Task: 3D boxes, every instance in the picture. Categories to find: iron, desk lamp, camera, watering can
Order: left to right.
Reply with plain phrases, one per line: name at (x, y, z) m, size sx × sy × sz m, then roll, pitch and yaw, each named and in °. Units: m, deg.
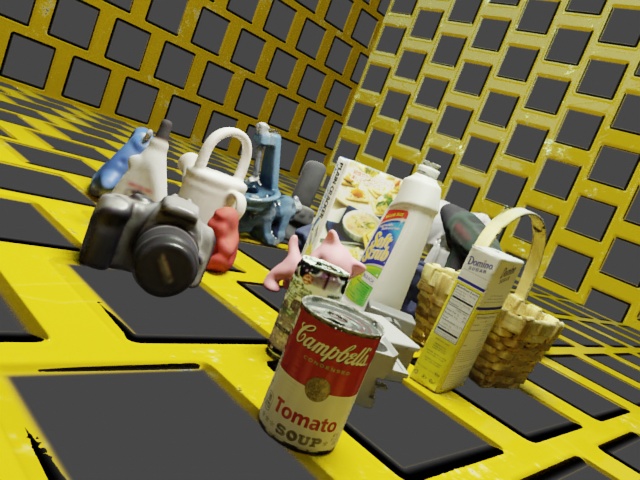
iron at (-0.338, -0.145, 1.036) m, size 0.119 × 0.141 × 0.257 m, roll 17°, pitch 9°, yaw -26°
camera at (-0.184, 0.001, 0.636) m, size 0.143 × 0.101 × 0.136 m, roll 19°, pitch 9°, yaw -19°
watering can at (-0.173, -0.088, 0.906) m, size 0.172 × 0.194 × 0.101 m, roll 24°, pitch 9°, yaw 19°
desk lamp at (0.275, 0.027, 1.240) m, size 0.118 × 0.213 × 0.202 m, roll 16°, pitch 10°, yaw -31°

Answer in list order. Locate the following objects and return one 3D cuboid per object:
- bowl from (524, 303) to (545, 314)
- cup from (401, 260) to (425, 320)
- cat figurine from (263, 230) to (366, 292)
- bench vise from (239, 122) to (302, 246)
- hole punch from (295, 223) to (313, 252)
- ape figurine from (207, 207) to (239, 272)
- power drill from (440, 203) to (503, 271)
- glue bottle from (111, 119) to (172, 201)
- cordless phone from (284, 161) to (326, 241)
bowl at (0.375, 0.160, 1.120) m, size 0.167 × 0.075 × 0.167 m, roll 21°, pitch 8°, yaw -3°
cup at (0.163, 0.087, 0.984) m, size 0.118 × 0.095 × 0.091 m, roll 15°, pitch 10°, yaw -37°
cat figurine at (-0.005, 0.037, 0.799) m, size 0.127 × 0.118 × 0.067 m, roll 28°, pitch 10°, yaw 36°
bench vise at (-0.112, -0.108, 1.099) m, size 0.121 × 0.220 × 0.208 m, roll 25°, pitch 9°, yaw 22°
hole punch at (0.010, 0.004, 1.142) m, size 0.108 × 0.091 × 0.101 m, roll 28°, pitch 10°, yaw 37°
ape figurine at (-0.143, -0.004, 0.801) m, size 0.076 × 0.092 × 0.077 m, roll 14°, pitch 11°, yaw -42°
power drill at (0.242, 0.046, 1.049) m, size 0.076 × 0.208 × 0.229 m, roll 19°, pitch 9°, yaw -17°
glue bottle at (-0.237, -0.082, 0.781) m, size 0.078 × 0.173 × 0.037 m, roll 20°, pitch 8°, yaw -7°
cordless phone at (-0.072, -0.099, 1.265) m, size 0.148 × 0.185 × 0.094 m, roll 17°, pitch 9°, yaw -30°
